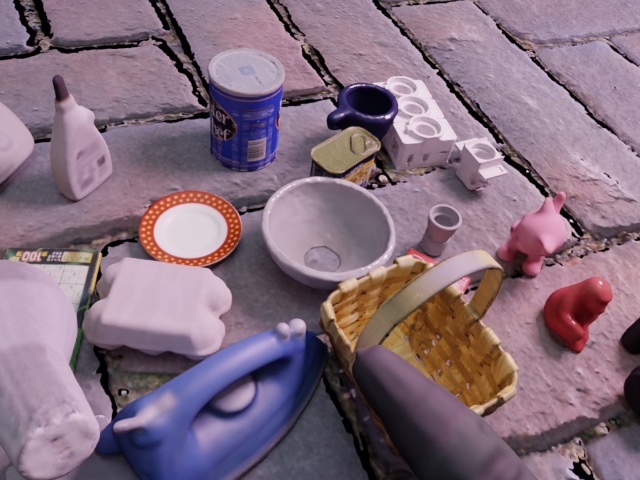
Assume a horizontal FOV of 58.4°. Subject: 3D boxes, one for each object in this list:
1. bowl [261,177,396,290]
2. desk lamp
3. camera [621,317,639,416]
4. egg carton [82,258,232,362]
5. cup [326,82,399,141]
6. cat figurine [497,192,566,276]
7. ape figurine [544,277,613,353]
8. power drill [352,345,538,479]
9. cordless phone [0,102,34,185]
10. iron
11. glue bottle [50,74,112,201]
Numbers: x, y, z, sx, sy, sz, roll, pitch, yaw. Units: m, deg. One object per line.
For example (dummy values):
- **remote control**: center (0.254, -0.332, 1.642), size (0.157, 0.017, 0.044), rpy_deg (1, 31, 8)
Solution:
- **bowl**: center (0.007, 0.003, 0.723), size (0.167, 0.075, 0.167), rpy_deg (5, 50, -6)
- **desk lamp**: center (-0.227, 0.146, 0.474), size (0.118, 0.213, 0.202), rpy_deg (-30, 61, -29)
- **camera**: center (0.415, 0.141, 0.660), size (0.137, 0.101, 0.143), rpy_deg (-16, 55, -21)
- **egg carton**: center (-0.176, 0.078, 0.633), size (0.150, 0.069, 0.107), rpy_deg (7, 50, -4)
- **cup**: center (0.055, -0.169, 0.859), size (0.118, 0.095, 0.091), rpy_deg (-27, 60, -28)
- **cat figurine**: center (0.293, -0.015, 0.758), size (0.067, 0.118, 0.128), rpy_deg (33, 53, 18)
- **ape figurine**: center (0.322, 0.081, 0.701), size (0.078, 0.092, 0.076), rpy_deg (-17, 55, -21)
- **power drill**: center (0.101, 0.211, 0.479), size (0.229, 0.208, 0.076), rpy_deg (38, 55, 20)
- **cordless phone**: center (-0.443, -0.148, 0.699), size (0.094, 0.185, 0.148), rpy_deg (18, 50, 6)
- **iron**: center (-0.082, 0.139, 0.552), size (0.259, 0.141, 0.118), rpy_deg (-31, 62, -30)
- **glue bottle**: center (-0.307, -0.132, 0.716), size (0.037, 0.173, 0.078), rpy_deg (27, 52, 14)
